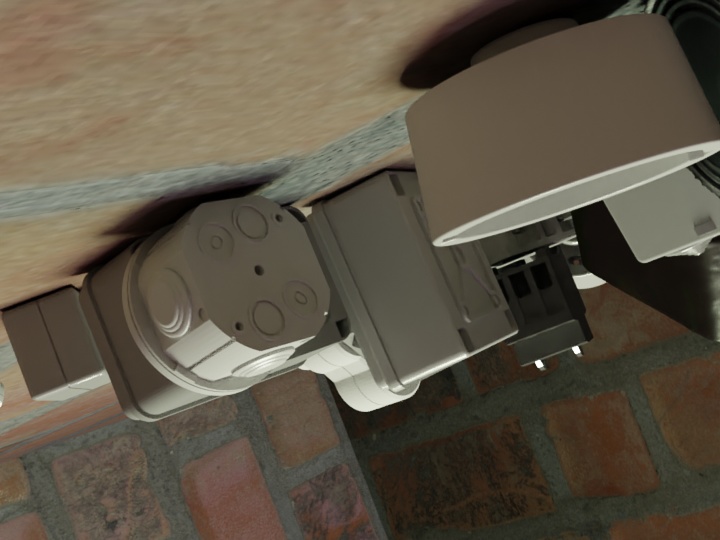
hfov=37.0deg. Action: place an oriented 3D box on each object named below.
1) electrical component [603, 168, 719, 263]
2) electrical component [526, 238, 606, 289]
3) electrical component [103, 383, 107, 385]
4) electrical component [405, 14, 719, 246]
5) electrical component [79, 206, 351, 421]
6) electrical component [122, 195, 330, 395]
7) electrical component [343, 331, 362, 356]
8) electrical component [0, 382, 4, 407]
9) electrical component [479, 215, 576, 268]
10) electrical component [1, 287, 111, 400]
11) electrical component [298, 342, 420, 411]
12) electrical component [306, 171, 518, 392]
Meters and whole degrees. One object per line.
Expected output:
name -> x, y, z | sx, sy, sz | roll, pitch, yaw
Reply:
electrical component -> 0.150, -0.059, 0.492 | 0.048, 0.099, 0.100 | -34, -175, -41
electrical component -> 0.171, -0.036, 0.850 | 0.099, 0.099, 0.064 | -22, 169, 9
electrical component -> -0.157, 0.052, 0.704 | 0.079, 0.044, 0.077 | -22, 175, 6
electrical component -> 0.068, -0.054, 0.386 | 0.108, 0.060, 0.108 | -18, 175, -2
electrical component -> -0.071, 0.020, 0.529 | 0.113, 0.078, 0.057 | -17, 171, -45
electrical component -> -0.057, 0.010, 0.465 | 0.080, 0.080, 0.051 | -17, 169, -45
electrical component -> 0.000, 0.000, 0.696 | 0.047, 0.083, 0.075 | -26, -149, 49
electrical component -> -0.218, 0.064, 0.582 | 0.043, 0.043, 0.081 | -20, 175, -16
electrical component -> 0.056, -0.017, 0.774 | 0.186, 0.060, 0.105 | -26, 173, 42
electrical component -> -0.139, 0.034, 0.573 | 0.076, 0.047, 0.083 | -21, 176, -8
electrical component -> -0.029, 0.047, 0.748 | 0.074, 0.138, 0.052 | -25, -150, 42
electrical component -> 0.032, 0.003, 0.605 | 0.056, 0.108, 0.109 | -26, 174, 23
